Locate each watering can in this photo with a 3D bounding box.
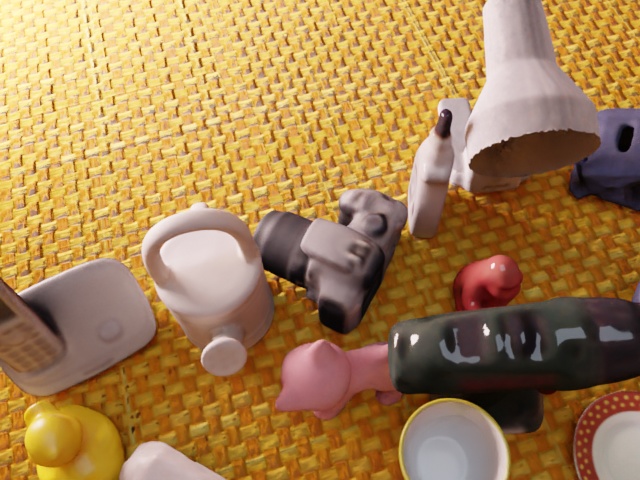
[{"bbox_3d":[-0.097,0.037,0.530,0.101,0.194,0.172,-34,66,-15],"label":"watering can"}]

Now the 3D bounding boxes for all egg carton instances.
[{"bbox_3d":[-0.118,0.249,0.488,0.150,0.069,0.107,24,65,14],"label":"egg carton"}]

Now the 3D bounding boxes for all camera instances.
[{"bbox_3d":[0.005,0.002,0.599,0.136,0.101,0.143,23,65,14],"label":"camera"}]

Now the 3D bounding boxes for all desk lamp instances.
[{"bbox_3d":[0.194,-0.135,0.603,0.118,0.214,0.203,-4,62,0],"label":"desk lamp"}]

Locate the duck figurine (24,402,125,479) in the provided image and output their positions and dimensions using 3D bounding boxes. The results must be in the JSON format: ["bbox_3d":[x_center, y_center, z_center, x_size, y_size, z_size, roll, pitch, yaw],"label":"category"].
[{"bbox_3d":[-0.228,0.188,0.515,0.077,0.086,0.104,-38,67,-17],"label":"duck figurine"}]

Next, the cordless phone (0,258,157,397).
[{"bbox_3d":[-0.246,0.061,0.527,0.148,0.185,0.094,-30,65,-13],"label":"cordless phone"}]

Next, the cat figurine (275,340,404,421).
[{"bbox_3d":[0.018,0.120,0.526,0.128,0.118,0.067,-16,62,-6],"label":"cat figurine"}]

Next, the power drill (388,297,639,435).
[{"bbox_3d":[0.168,0.106,0.478,0.229,0.208,0.075,-3,62,0],"label":"power drill"}]

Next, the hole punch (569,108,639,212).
[{"bbox_3d":[0.347,-0.100,0.649,0.101,0.091,0.109,20,64,12],"label":"hole punch"}]

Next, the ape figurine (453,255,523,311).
[{"bbox_3d":[0.173,0.047,0.575,0.078,0.092,0.076,-26,64,-11],"label":"ape figurine"}]

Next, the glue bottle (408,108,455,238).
[{"bbox_3d":[0.118,-0.074,0.595,0.037,0.173,0.078,3,62,4],"label":"glue bottle"}]

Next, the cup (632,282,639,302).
[{"bbox_3d":[0.335,0.065,0.559,0.091,0.095,0.117,-5,62,-1],"label":"cup"}]
